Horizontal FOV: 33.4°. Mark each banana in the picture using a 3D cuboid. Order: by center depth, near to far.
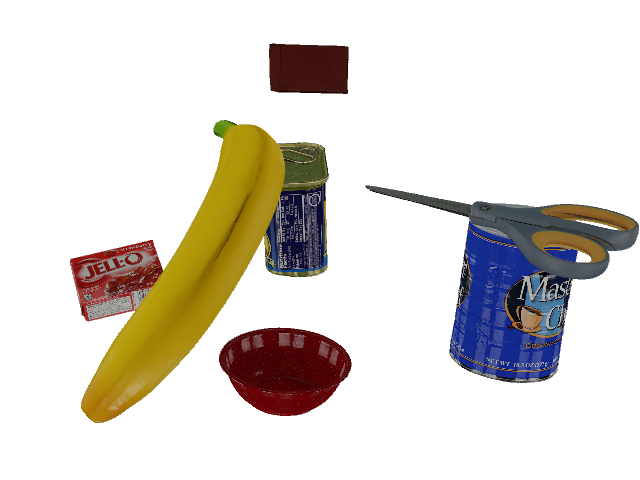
[{"bbox_3d":[-0.061,0.007,0.556,0.037,0.197,0.070,37,-35,-21],"label":"banana"}]

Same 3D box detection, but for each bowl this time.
[{"bbox_3d":[-0.044,0.168,1.308,0.162,0.055,0.162,3,23,-1],"label":"bowl"}]

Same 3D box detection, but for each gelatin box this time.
[{"bbox_3d":[-0.206,0.040,1.090,0.089,0.030,0.073,-13,41,-13],"label":"gelatin box"}]

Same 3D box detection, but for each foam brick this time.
[{"bbox_3d":[-0.013,-0.185,1.151,0.078,0.051,0.053,-1,11,-14],"label":"foam brick"}]

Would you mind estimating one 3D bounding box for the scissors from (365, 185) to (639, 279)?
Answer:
[{"bbox_3d":[0.122,-0.009,0.760,0.202,0.016,0.096,6,30,13],"label":"scissors"}]

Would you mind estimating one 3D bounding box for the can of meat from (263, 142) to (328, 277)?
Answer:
[{"bbox_3d":[-0.023,-0.027,0.893,0.057,0.084,0.102,-3,23,-2],"label":"can of meat"}]

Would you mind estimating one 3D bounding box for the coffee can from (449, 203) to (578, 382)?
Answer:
[{"bbox_3d":[0.179,0.046,0.988,0.103,0.140,0.103,5,17,-2],"label":"coffee can"}]
